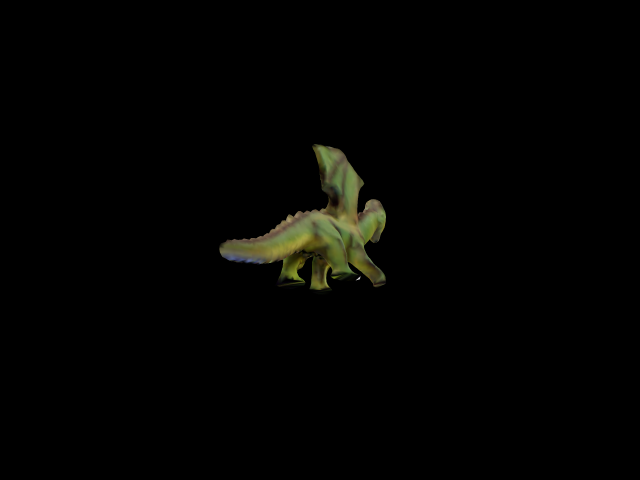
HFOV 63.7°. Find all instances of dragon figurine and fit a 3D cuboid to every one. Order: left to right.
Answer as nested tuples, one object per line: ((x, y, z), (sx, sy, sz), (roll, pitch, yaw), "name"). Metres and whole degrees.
((0.003, -0.043, 0.850), (0.121, 0.246, 0.407), (-13, -22, 34), "dragon figurine")
